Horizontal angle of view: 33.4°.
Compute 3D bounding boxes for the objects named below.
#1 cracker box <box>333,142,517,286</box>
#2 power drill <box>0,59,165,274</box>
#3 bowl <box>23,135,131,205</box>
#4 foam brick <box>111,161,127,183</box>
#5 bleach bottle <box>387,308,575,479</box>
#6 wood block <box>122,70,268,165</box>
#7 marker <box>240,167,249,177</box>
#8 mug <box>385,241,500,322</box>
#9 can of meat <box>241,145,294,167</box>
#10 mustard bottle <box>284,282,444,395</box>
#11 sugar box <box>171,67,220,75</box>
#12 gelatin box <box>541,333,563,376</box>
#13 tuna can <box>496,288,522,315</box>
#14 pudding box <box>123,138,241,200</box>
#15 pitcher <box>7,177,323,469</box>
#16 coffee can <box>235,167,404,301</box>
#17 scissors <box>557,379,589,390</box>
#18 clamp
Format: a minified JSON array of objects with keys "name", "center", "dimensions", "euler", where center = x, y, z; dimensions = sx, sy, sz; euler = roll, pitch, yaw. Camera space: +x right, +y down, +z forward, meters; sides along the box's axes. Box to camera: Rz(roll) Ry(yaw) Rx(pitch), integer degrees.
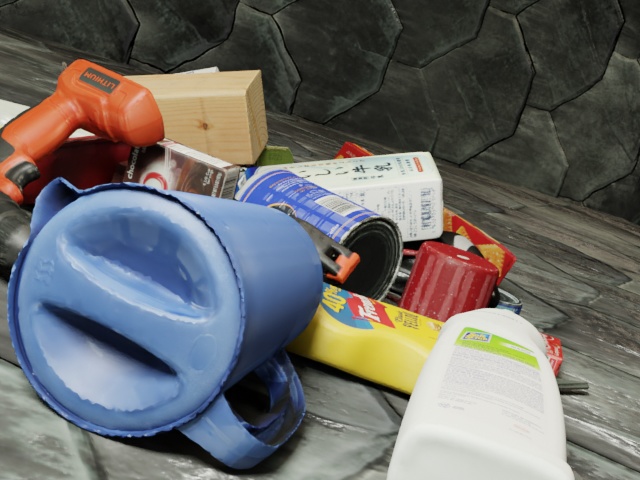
[{"name":"cracker box","center":[0.121,-0.027,1.338],"dimensions":[0.213,0.072,0.164],"euler":[34,3,-27]},{"name":"power drill","center":[-0.212,-0.059,0.811],"dimensions":[0.185,0.057,0.187],"euler":[28,53,35]},{"name":"bowl","center":[-0.236,-0.066,0.986],"dimensions":[0.162,0.055,0.162],"euler":[-6,8,1]},{"name":"foam brick","center":[-0.159,-0.028,0.953],"dimensions":[0.053,0.078,0.051],"euler":[21,12,8]},{"name":"bleach bottle","center":[0.113,0.101,0.679],"dimensions":[0.102,0.068,0.250],"euler":[20,20,9]},{"name":"wood block","center":[-0.174,-0.140,1.252],"dimensions":[0.206,0.091,0.090],"euler":[-1,25,10]},{"name":"marker","center":[-0.096,-0.072,1.190],"dimensions":[0.020,0.020,0.121],"euler":[22,11,17]},{"name":"mug","center":[0.114,0.048,1.043],"dimensions":[0.117,0.081,0.093],"euler":[22,11,16]},{"name":"can of meat","center":[-0.090,-0.089,1.331],"dimensions":[0.084,0.057,0.101],"euler":[-1,3,27]},{"name":"mustard bottle","center":[0.029,0.072,0.822],"dimensions":[0.191,0.058,0.096],"euler":[19,17,0]},{"name":"sugar box","center":[-0.199,-0.158,1.338],"dimensions":[0.176,0.093,0.048],"euler":[-6,49,15]},{"name":"gelatin box","center":[0.197,0.105,1.041],"dimensions":[0.073,0.030,0.089],"euler":[21,10,9]},{"name":"tuna can","center":[0.180,0.070,1.183],"dimensions":[0.086,0.034,0.086],"euler":[19,10,-4]},{"name":"pudding box","center":[-0.123,-0.023,0.890],"dimensions":[0.090,0.113,0.039],"euler":[21,14,17]},{"name":"pitcher","center":[-0.069,0.041,0.659],"dimensions":[0.145,0.149,0.242],"euler":[6,4,14]},{"name":"coffee can","center":[-0.007,0.001,1.008],"dimensions":[0.140,0.103,0.102],"euler":[28,13,39]},{"name":"scissors","center":[0.187,0.131,0.922],"dimensions":[0.201,0.016,0.096],"euler":[14,13,-29]},{"name":"clamp","center":[-0.039,0.011,0.926],"dimensions":[0.172,0.039,0.120],"euler":[24,-23,30]}]
